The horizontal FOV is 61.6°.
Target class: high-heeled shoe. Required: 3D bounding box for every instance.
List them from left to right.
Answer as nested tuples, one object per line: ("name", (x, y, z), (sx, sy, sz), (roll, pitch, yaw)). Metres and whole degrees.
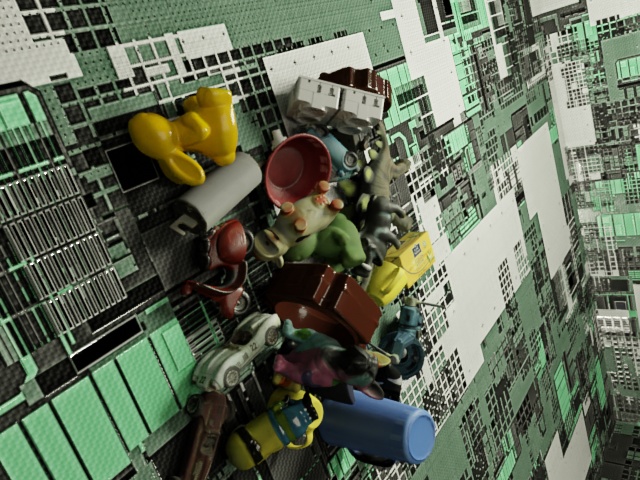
("high-heeled shoe", (0.150, 0.406, 1.271), (0.248, 0.086, 0.145), (84, 10, -46))

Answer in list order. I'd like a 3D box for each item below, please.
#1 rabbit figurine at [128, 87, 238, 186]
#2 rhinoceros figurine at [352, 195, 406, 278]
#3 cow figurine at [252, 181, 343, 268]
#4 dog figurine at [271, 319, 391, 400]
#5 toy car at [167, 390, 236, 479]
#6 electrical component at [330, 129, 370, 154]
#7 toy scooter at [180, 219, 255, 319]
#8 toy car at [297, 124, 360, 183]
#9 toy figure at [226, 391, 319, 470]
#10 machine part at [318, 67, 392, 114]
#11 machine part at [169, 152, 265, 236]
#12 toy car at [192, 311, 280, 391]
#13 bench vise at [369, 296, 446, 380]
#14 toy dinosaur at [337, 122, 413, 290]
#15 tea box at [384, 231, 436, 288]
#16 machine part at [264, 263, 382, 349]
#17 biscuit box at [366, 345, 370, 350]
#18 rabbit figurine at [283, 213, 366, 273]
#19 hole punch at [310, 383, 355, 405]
("rabbit figurine", (-0.236, -0.173, 0.912), (0.173, 0.122, 0.162), (-12, 106, -35))
("rhinoceros figurine", (0.124, -0.007, 1.219), (0.112, 0.073, 0.190), (16, 89, -40))
("cow figurine", (-0.055, -0.023, 1.050), (0.195, 0.127, 0.085), (-34, 75, -29))
("dog figurine", (0.020, 0.245, 1.034), (0.191, 0.219, 0.108), (98, 8, -57))
("toy car", (-0.204, 0.363, 0.931), (0.089, 0.053, 0.202), (35, 60, -46))
("electrical component", (0.064, -0.233, 1.257), (0.045, 0.102, 0.078), (-56, 137, -41))
("toy scooter", (-0.186, 0.050, 0.961), (0.135, 0.075, 0.183), (4, 85, -41))
("toy car", (0.002, -0.176, 1.177), (0.161, 0.109, 0.103), (41, 75, -29))
("toy figure", (-0.089, 0.349, 0.991), (0.082, 0.180, 0.089), (60, -5, 20))
("machine part", (0.075, -0.330, 1.221), (0.179, 0.179, 0.056), (17, 72, -47))
("machine part", (-0.183, -0.087, 0.971), (0.243, 0.079, 0.079), (-49, 123, -38))
("toy car", (-0.150, 0.202, 0.987), (0.202, 0.074, 0.056), (-42, 121, -43))
("bench vise", (0.209, 0.254, 1.342), (0.223, 0.129, 0.240), (-70, 162, 5))
("toy dinosaur", (0.127, -0.070, 1.319), (0.198, 0.105, 0.471), (2, 88, -42))
("tea box", (0.241, 0.052, 1.458), (0.169, 0.068, 0.098), (-37, 115, -43))
("machine part", (0.003, 0.136, 1.072), (0.201, 0.201, 0.087), (48, 56, -36))
("biscuit box", (0.060, 0.218, 1.240), (0.063, 0.059, 0.202), (-39, 116, -44))
("rabbit figurine", (-0.002, -0.003, 1.149), (0.170, 0.121, 0.159), (-2, 85, -34))
("hole punch", (0.026, 0.285, 1.149), (0.092, 0.142, 0.115), (-64, 143, -25))
